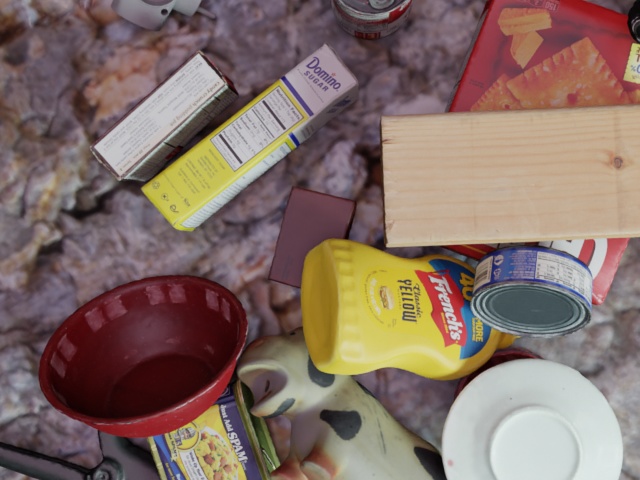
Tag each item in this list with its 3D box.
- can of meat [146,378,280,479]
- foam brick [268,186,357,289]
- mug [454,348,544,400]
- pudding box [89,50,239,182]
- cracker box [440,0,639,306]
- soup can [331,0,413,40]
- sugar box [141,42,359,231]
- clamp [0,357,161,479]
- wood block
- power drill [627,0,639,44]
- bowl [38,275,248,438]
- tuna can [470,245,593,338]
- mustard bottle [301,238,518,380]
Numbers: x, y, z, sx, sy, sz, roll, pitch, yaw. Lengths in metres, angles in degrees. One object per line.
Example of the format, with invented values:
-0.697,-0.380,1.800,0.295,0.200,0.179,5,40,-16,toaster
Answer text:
-0.083,0.169,0.845,0.084,0.057,0.102,-20,88,4,can of meat
-0.006,0.001,0.844,0.053,0.051,0.078,16,91,4,foam brick
0.165,0.135,0.821,0.117,0.081,0.093,9,90,2,mug
-0.118,-0.094,0.828,0.113,0.090,0.039,-43,90,2,pudding box
0.175,-0.077,0.825,0.164,0.072,0.214,21,92,2,cracker box
0.040,-0.195,0.815,0.068,0.102,0.068,0,90,2,soup can
-0.050,-0.077,0.825,0.176,0.093,0.048,-40,89,1,sugar box
-0.184,0.190,0.857,0.120,0.039,0.171,-32,86,0,clamp
0.146,-0.044,0.747,0.206,0.090,0.091,-2,91,3,wood block
0.234,-0.237,0.792,0.187,0.057,0.184,50,50,3,power drill
-0.128,0.098,0.816,0.162,0.162,0.055,-12,126,2,bowl
0.153,0.038,0.770,0.086,0.086,0.033,11,62,2,tuna can
0.081,0.057,0.809,0.191,0.058,0.096,8,63,-29,mustard bottle
